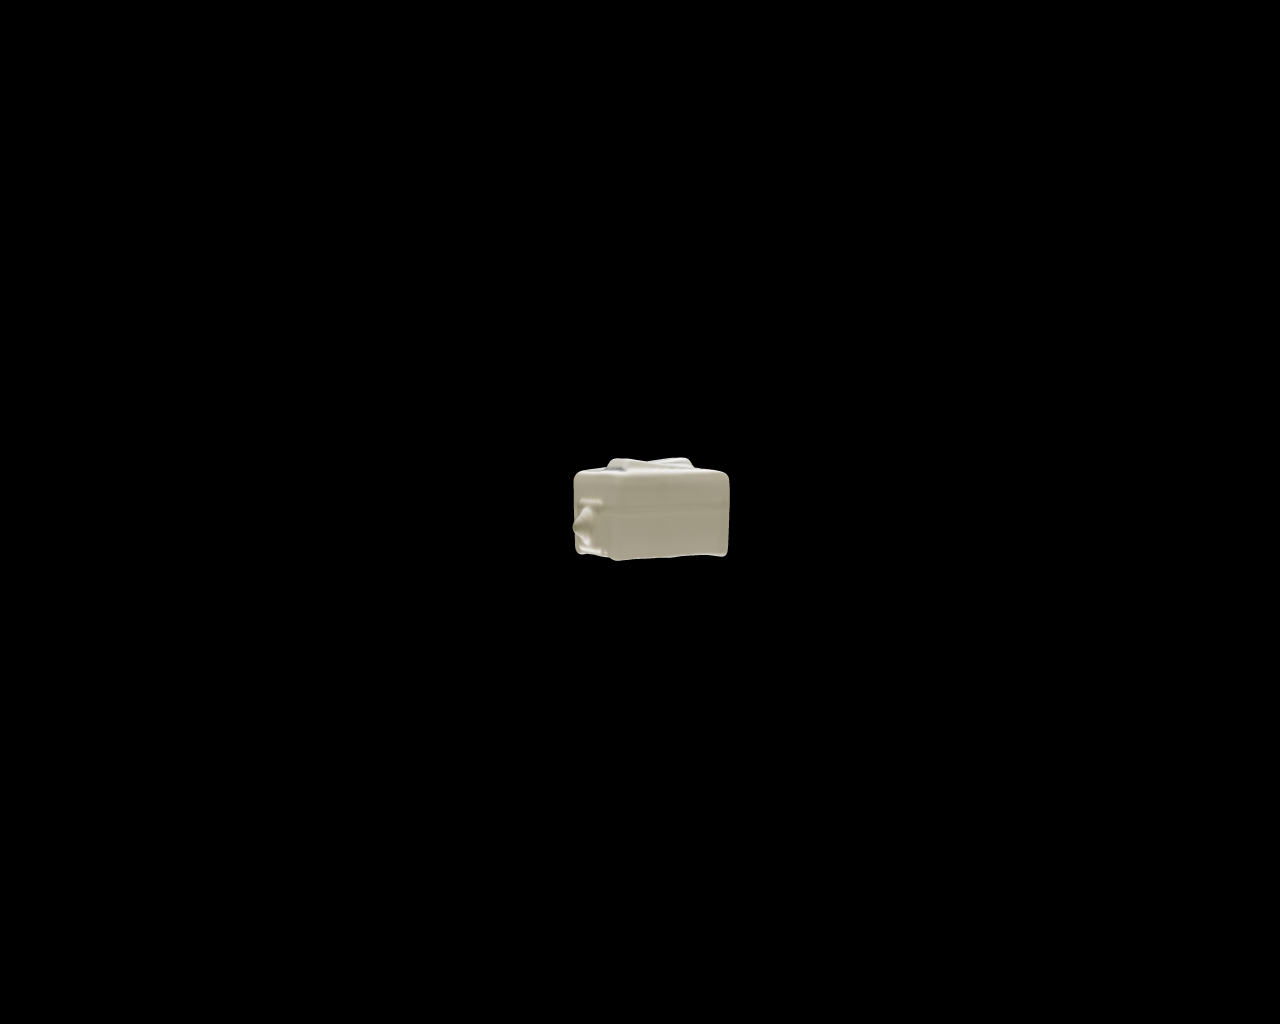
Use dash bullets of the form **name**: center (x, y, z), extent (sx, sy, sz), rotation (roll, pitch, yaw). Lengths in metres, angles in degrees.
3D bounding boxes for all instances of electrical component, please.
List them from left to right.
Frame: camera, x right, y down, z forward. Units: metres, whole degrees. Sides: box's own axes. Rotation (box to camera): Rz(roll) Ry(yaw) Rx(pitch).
- **electrical component**: center (0.001, -0.003, 0.650), extent (0.096, 0.061, 0.061), rotation (-2, 4, -27)
